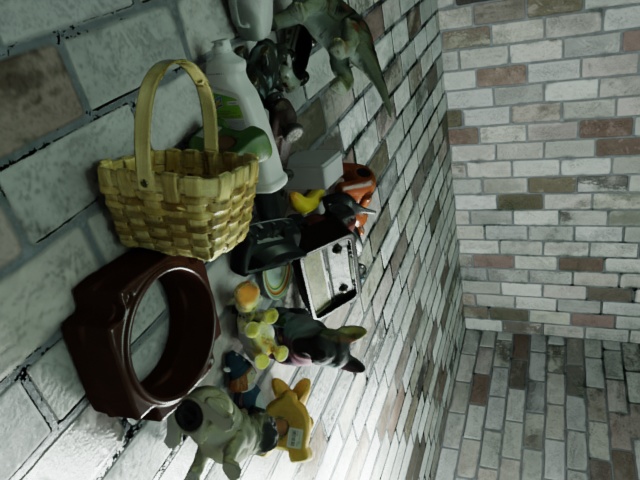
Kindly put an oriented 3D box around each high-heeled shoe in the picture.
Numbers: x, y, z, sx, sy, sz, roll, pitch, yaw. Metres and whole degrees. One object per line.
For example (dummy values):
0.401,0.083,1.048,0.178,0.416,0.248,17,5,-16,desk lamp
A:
0.039,-0.021,1.323,0.248,0.145,0.086,118,-27,-45,high-heeled shoe

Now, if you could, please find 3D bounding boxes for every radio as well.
0.014,0.062,1.149,0.073,0.131,0.229,53,-17,39,radio

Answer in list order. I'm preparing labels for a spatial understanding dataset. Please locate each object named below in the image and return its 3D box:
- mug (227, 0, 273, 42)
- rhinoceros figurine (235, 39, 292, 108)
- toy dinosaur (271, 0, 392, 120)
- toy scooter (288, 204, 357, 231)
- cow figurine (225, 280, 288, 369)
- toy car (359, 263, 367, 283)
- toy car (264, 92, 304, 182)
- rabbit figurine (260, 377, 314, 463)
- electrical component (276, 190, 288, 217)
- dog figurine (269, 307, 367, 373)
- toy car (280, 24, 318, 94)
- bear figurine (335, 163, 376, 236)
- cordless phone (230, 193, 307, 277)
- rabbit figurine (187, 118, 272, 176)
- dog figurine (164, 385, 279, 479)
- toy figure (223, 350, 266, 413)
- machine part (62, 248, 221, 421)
-0.122,-0.401,0.937,0.109,0.081,0.107,-70,159,-47,mug
-0.106,-0.300,0.984,0.112,0.073,0.190,60,39,-48,rhinoceros figurine
0.031,-0.427,1.075,0.404,0.131,0.192,46,57,-15,toy dinosaur
-0.002,-0.004,1.191,0.184,0.075,0.135,-13,124,-28,toy scooter
-0.121,0.141,0.962,0.068,0.098,0.167,-24,112,-26,cow figurine
0.034,0.061,1.291,0.103,0.109,0.161,-48,128,-31,toy car
-0.078,-0.178,0.978,0.089,0.053,0.202,58,-23,17,toy car
-0.069,0.362,1.090,0.173,0.122,0.162,65,23,-70,rabbit figurine
-0.090,-0.071,1.094,0.063,0.021,0.094,59,40,-50,electrical component
-0.003,0.200,1.065,0.191,0.219,0.108,6,89,-65,dog figurine
-0.050,-0.402,1.133,0.073,0.056,0.202,46,48,-49,toy car
0.071,-0.101,1.382,0.195,0.132,0.120,108,-32,-47,bear figurine
-0.112,-0.034,0.995,0.146,0.089,0.184,-12,84,-47,cordless phone
-0.146,-0.082,0.858,0.170,0.121,0.159,88,17,-47,rabbit figurine
-0.149,0.288,0.874,0.190,0.121,0.172,-10,91,-72,dog figurine
-0.135,0.267,0.971,0.064,0.058,0.154,-133,-149,-66,toy figure
-0.224,0.120,0.721,0.201,0.087,0.200,-45,132,-56,machine part
